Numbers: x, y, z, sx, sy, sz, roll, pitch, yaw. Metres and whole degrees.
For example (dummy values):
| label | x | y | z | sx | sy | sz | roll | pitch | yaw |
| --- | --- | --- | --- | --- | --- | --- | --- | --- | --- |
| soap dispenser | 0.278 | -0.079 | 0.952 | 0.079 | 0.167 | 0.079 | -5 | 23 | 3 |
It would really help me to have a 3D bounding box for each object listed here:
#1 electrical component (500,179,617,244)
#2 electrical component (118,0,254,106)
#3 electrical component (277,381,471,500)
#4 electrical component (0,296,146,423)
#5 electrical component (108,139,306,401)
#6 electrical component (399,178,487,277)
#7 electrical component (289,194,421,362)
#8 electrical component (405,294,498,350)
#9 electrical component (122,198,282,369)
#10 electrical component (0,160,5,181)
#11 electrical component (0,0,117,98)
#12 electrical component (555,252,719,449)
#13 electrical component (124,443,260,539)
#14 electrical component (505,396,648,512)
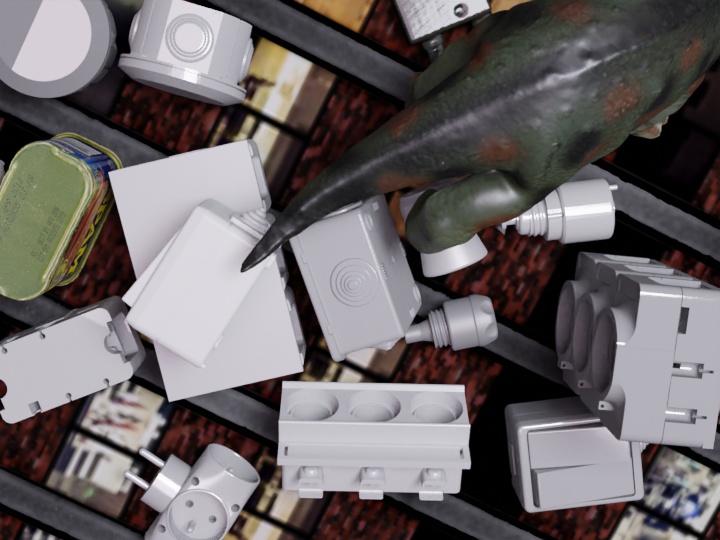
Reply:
| label | x | y | z | sx | sy | sz | roll | pitch | yaw |
| --- | --- | --- | --- | --- | --- | --- | --- | --- | --- |
| electrical component | 0.132 | -0.037 | 0.709 | 0.078 | 0.040 | 0.040 | -6 | 98 | 0 |
| electrical component | -0.106 | -0.135 | 0.671 | 0.080 | 0.080 | 0.051 | 15 | 93 | -3 |
| electrical component | 0.008 | 0.113 | 0.716 | 0.121 | 0.078 | 0.063 | 1 | 120 | -1 |
| electrical component | -0.194 | 0.057 | 0.709 | 0.089 | 0.055 | 0.050 | -21 | 98 | 2 |
| electrical component | -0.095 | -0.002 | 0.699 | 0.089 | 0.061 | 0.150 | -13 | 98 | 1 |
| electrical component | 0.054 | -0.029 | 0.706 | 0.045 | 0.045 | 0.055 | -21 | 98 | 2 |
| electrical component | 0.000 | 0.000 | 0.684 | 0.048 | 0.099 | 0.099 | -17 | 98 | 14 |
| electrical component | 0.060 | 0.038 | 0.722 | 0.061 | 0.035 | 0.035 | -12 | 98 | 3 |
| electrical component | -0.091 | -0.001 | 0.635 | 0.061 | 0.061 | 0.096 | 33 | 97 | -5 |
| electrical component | -0.259 | -0.050 | 0.698 | 0.045 | 0.045 | 0.055 | 21 | 97 | -4 |
| electrical component | -0.195 | -0.149 | 0.681 | 0.080 | 0.051 | 0.080 | 0 | 98 | -1 |
| electrical component | 0.168 | 0.043 | 0.665 | 0.062 | 0.150 | 0.089 | 5 | 98 | -3 |
| electrical component | -0.122 | 0.151 | 0.730 | 0.079 | 0.044 | 0.077 | 35 | 96 | -5 |
| electrical component | 0.150 | 0.122 | 0.722 | 0.096 | 0.061 | 0.061 | -7 | 98 | 0 |
